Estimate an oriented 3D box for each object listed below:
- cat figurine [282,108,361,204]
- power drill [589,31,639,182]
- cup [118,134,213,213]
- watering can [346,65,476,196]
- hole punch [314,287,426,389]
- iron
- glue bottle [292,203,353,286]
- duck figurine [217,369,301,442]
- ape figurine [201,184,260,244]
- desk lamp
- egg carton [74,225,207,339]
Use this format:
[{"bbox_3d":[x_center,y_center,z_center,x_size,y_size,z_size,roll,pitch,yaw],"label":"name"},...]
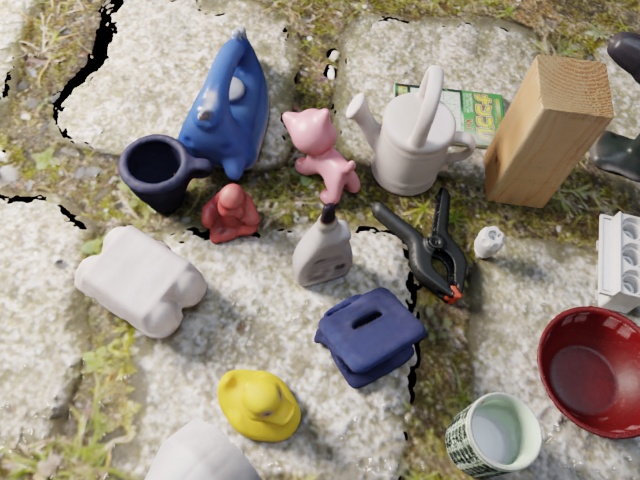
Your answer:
[{"bbox_3d":[0.005,-0.129,0.797,0.067,0.118,0.127,-36,71,-20],"label":"cat figurine"},{"bbox_3d":[0.476,-0.178,0.810,0.229,0.208,0.076,19,63,6],"label":"power drill"},{"bbox_3d":[-0.199,-0.080,0.768,0.118,0.095,0.091,-1,63,-5],"label":"cup"},{"bbox_3d":[0.124,-0.151,0.775,0.173,0.194,0.101,-5,63,-7],"label":"watering can"},{"bbox_3d":[0.057,0.111,0.692,0.109,0.091,0.101,-27,68,-17],"label":"hole punch"},{"bbox_3d":[-0.131,-0.219,0.819,0.118,0.141,0.258,11,62,1],"label":"iron"},{"bbox_3d":[0.006,0.002,0.698,0.078,0.173,0.037,-14,64,-11],"label":"glue bottle"},{"bbox_3d":[-0.070,0.181,0.649,0.104,0.086,0.077,30,64,11],"label":"duck figurine"},{"bbox_3d":[-0.116,-0.041,0.757,0.077,0.092,0.076,22,63,7],"label":"ape figurine"},{"bbox_3d":[-0.143,0.278,0.521,0.203,0.213,0.117,-40,72,-22],"label":"desk lamp"},{"bbox_3d":[-0.221,0.051,0.713,0.150,0.069,0.107,30,64,11],"label":"egg carton"}]
